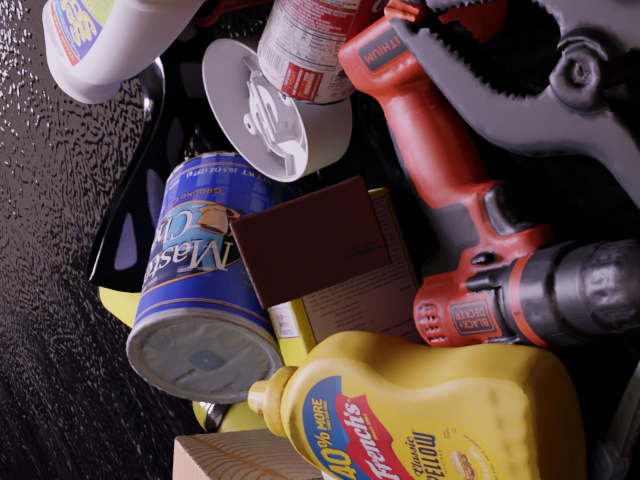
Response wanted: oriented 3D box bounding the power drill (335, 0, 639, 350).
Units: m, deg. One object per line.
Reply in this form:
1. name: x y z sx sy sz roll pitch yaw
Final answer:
1. power drill: 0.086 -0.033 0.536 0.185 0.057 0.187 -19 90 60

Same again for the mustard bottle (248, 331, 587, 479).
1. mustard bottle: 0.040 0.095 0.568 0.192 0.058 0.096 3 124 37

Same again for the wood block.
1. wood block: -0.049 0.241 0.712 0.091 0.090 0.206 -155 67 -62

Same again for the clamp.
1. clamp: 0.116 -0.059 0.431 0.210 0.036 0.164 19 117 36

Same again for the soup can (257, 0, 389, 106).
1. soup can: 0.006 -0.133 0.603 0.068 0.068 0.102 57 149 23

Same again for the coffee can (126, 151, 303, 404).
1. coffee can: -0.067 0.025 0.724 0.103 0.102 0.140 111 169 -50

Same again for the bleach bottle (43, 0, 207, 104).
1. bleach bottle: -0.131 -0.142 0.671 0.102 0.068 0.251 68 155 6

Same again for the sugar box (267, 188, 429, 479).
1. sugar box: 0.024 0.063 0.664 0.048 0.093 0.176 -9 98 63

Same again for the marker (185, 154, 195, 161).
1. marker: -0.086 -0.014 0.887 0.020 0.020 0.121 -30 81 61

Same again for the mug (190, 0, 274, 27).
1. mug: -0.052 -0.188 0.655 0.117 0.081 0.093 33 135 49

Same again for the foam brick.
1. foam brick: -0.004 0.001 0.596 0.051 0.078 0.053 -77 -32 -87

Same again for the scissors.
1. scissors: 0.150 0.128 0.528 0.202 0.016 0.096 105 152 -58
